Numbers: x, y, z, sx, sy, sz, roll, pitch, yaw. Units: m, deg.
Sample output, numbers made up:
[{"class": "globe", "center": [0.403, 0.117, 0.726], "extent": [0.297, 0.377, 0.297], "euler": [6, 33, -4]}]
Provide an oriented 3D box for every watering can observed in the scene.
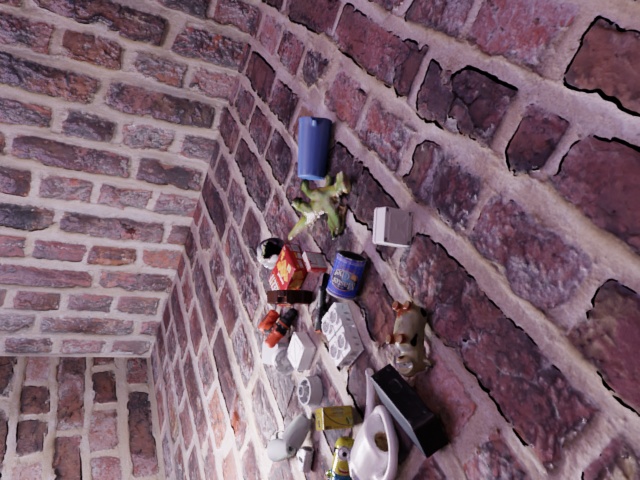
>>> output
[{"class": "watering can", "center": [0.152, 0.561, 1.489], "extent": [0.355, 0.104, 0.220], "euler": [-103, 29, -59]}]

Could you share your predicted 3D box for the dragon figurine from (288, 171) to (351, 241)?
[{"class": "dragon figurine", "center": [0.006, -0.098, 1.941], "extent": [0.247, 0.122, 0.402], "euler": [53, 129, 42]}]

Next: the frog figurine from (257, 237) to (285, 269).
[{"class": "frog figurine", "center": [-0.208, 0.058, 2.261], "extent": [0.123, 0.138, 0.157], "euler": [49, 170, 12]}]
